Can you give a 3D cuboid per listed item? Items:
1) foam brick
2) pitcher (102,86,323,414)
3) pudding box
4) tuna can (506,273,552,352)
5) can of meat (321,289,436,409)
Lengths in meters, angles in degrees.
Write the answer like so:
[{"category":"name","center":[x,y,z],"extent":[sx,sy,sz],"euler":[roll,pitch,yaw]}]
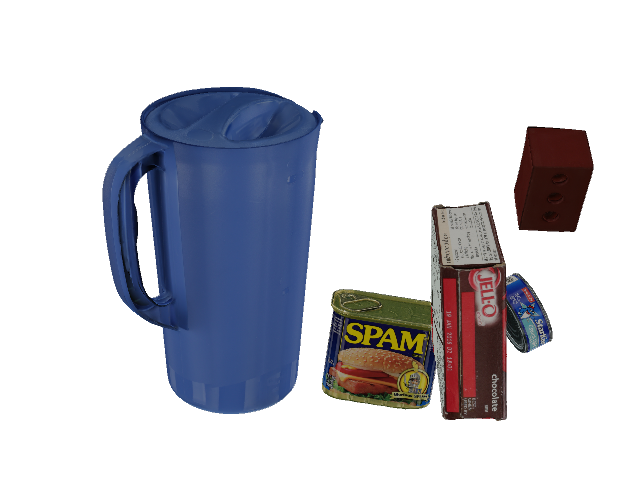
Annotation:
[{"category":"foam brick","center":[0.202,-0.053,0.933],"extent":[0.053,0.051,0.078],"euler":[3,-45,1]},{"category":"pitcher","center":[-0.078,0.013,0.829],"extent":[0.149,0.243,0.145],"euler":[3,26,3]},{"category":"pudding box","center":[0.083,0.036,0.602],"extent":[0.039,0.090,0.113],"euler":[-2,19,3]},{"category":"tuna can","center":[0.222,0.082,1.191],"extent":[0.033,0.086,0.086],"euler":[-26,3,-6]},{"category":"can of meat","center":[0.054,0.096,0.933],"extent":[0.102,0.084,0.057],"euler":[9,18,2]}]
